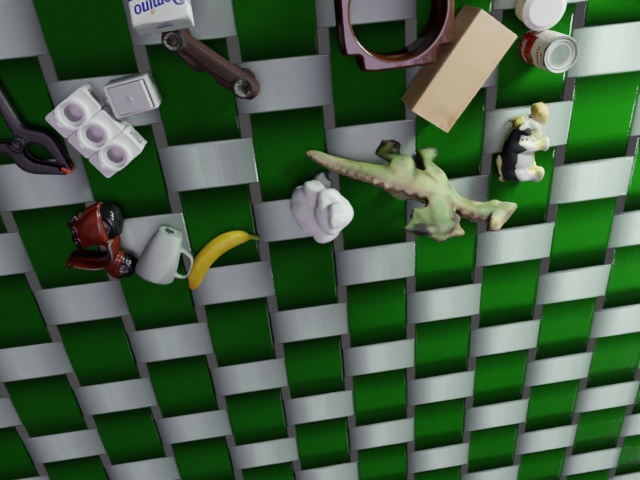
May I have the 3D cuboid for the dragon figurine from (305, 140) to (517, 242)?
[{"bbox_3d":[0.181,-0.086,0.996,0.410,0.248,0.119,5,122,-12],"label":"dragon figurine"}]

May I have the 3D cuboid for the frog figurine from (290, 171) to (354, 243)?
[{"bbox_3d":[0.003,-0.052,1.031,0.123,0.163,0.134,-7,119,-1],"label":"frog figurine"}]
